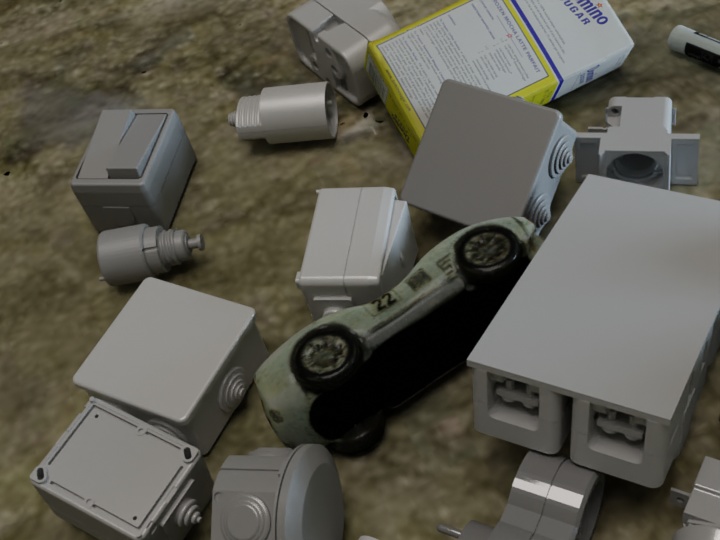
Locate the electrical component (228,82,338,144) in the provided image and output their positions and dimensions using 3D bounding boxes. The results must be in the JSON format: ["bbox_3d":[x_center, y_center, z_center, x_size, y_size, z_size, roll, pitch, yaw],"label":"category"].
[{"bbox_3d":[-0.061,-0.119,0.823,0.081,0.043,0.043,-4,50,12],"label":"electrical component"}]

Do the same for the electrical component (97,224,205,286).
[{"bbox_3d":[-0.149,-0.013,0.760,0.078,0.040,0.040,-10,49,7],"label":"electrical component"}]

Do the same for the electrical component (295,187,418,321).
[{"bbox_3d":[0.000,0.000,0.696,0.061,0.061,0.096,-1,51,14],"label":"electrical component"}]

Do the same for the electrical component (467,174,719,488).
[{"bbox_3d":[0.148,0.029,0.610,0.105,0.060,0.186,15,43,25],"label":"electrical component"}]

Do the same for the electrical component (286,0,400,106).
[{"bbox_3d":[-0.006,-0.181,0.854,0.059,0.053,0.095,-35,51,-14],"label":"electrical component"}]

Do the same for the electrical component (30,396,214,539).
[{"bbox_3d":[-0.131,0.129,0.628,0.096,0.061,0.061,22,59,20],"label":"electrical component"}]

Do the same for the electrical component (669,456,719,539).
[{"bbox_3d":[0.188,0.133,0.547,0.066,0.048,0.055,16,49,26],"label":"electrical component"}]

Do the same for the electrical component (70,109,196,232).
[{"bbox_3d":[-0.168,-0.082,0.810,0.062,0.061,0.096,1,52,16],"label":"electrical component"}]

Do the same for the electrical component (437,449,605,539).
[{"bbox_3d":[0.070,0.153,0.557,0.074,0.052,0.138,15,55,25],"label":"electrical component"}]

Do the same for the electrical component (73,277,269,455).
[{"bbox_3d":[-0.117,0.061,0.685,0.100,0.048,0.099,15,56,25],"label":"electrical component"}]

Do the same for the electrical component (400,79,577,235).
[{"bbox_3d":[0.087,-0.070,0.717,0.100,0.048,0.099,22,94,29],"label":"electrical component"}]

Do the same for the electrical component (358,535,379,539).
[{"bbox_3d":[0.001,0.174,0.562,0.045,0.045,0.055,22,59,29],"label":"electrical component"}]

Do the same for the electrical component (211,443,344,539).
[{"bbox_3d":[-0.043,0.135,0.585,0.051,0.080,0.080,-2,50,20],"label":"electrical component"}]

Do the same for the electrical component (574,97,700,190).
[{"bbox_3d":[0.189,-0.084,0.730,0.081,0.042,0.063,4,51,17],"label":"electrical component"}]
